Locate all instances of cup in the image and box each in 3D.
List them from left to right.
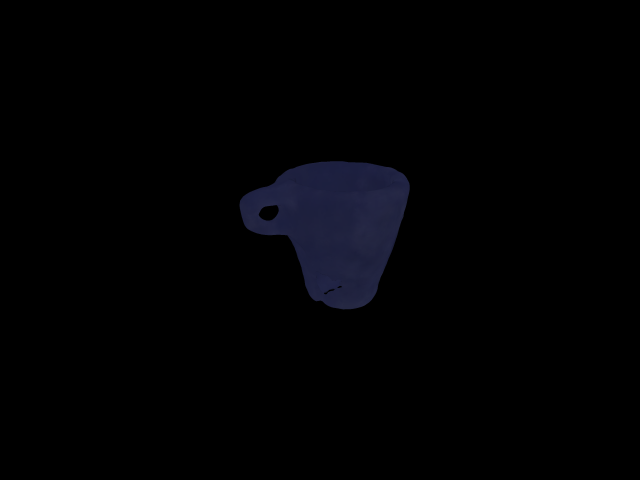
[{"bbox_3d":[0.004,0.001,0.400,0.118,0.095,0.091,-9,23,-22],"label":"cup"}]
